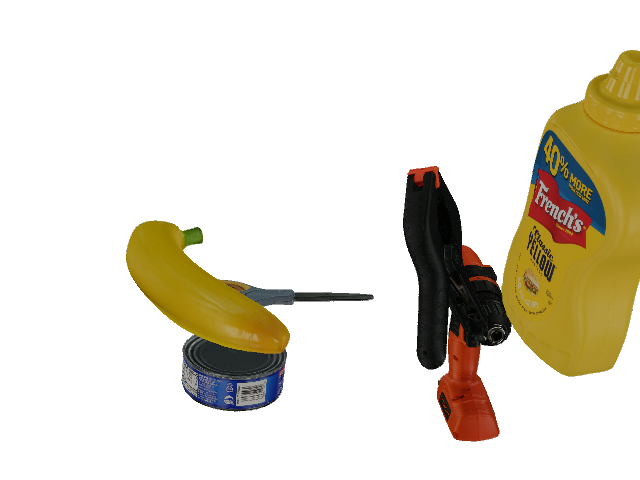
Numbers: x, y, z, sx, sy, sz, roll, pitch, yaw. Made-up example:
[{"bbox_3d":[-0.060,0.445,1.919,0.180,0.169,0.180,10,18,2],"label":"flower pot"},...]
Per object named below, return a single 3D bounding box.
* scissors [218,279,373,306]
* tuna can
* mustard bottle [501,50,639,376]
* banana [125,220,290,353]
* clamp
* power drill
[{"bbox_3d":[-0.048,0.066,1.129,0.202,0.016,0.096,5,20,8],"label":"scissors"},{"bbox_3d":[-0.072,0.106,0.881,0.086,0.034,0.086,5,22,-2],"label":"tuna can"},{"bbox_3d":[0.154,-0.020,0.605,0.058,0.192,0.096,-6,41,-15],"label":"mustard bottle"},{"bbox_3d":[-0.083,0.022,0.680,0.069,0.037,0.198,-8,24,-20],"label":"banana"},{"bbox_3d":[0.100,0.025,0.925,0.039,0.171,0.120,-12,14,26],"label":"clamp"},{"bbox_3d":[0.164,0.118,1.145,0.057,0.188,0.184,-2,24,-3],"label":"power drill"}]
